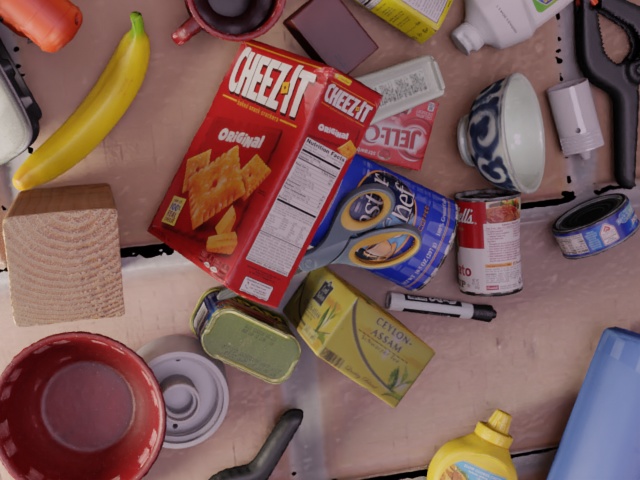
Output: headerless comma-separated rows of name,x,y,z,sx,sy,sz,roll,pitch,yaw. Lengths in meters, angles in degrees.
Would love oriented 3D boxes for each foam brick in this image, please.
foam brick,0.009,-0.200,1.038,0.053,0.051,0.078,-40,105,-3

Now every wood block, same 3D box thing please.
wood block,-0.223,0.007,0.939,0.090,0.206,0.091,-6,100,-12

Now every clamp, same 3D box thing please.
clamp,-0.065,0.249,1.100,0.171,0.039,0.120,-22,102,-8
clamp,0.326,-0.169,1.121,0.164,0.036,0.210,-45,103,-2

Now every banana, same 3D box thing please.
banana,-0.214,-0.124,0.996,0.037,0.069,0.198,39,97,29

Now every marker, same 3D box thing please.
marker,0.129,0.071,1.125,0.121,0.020,0.020,8,97,-14

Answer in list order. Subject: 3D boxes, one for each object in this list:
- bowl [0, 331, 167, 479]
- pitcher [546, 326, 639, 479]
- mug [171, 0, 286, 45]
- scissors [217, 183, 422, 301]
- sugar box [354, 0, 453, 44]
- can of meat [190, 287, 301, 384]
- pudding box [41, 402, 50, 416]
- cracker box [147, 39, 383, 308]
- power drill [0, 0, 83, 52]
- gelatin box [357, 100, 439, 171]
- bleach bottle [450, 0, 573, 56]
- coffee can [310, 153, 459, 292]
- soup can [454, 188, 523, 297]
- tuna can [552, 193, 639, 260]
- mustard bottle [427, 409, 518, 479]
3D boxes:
bowl,-0.222,0.161,0.998,0.162,0.055,0.162,0,94,-2
pitcher,0.331,0.225,1.142,0.149,0.145,0.243,16,93,-49
mug,-0.092,-0.223,0.996,0.117,0.081,0.093,-44,105,-3
scissors,-0.007,0.001,0.991,0.202,0.016,0.096,-9,119,3
sugar box,0.051,-0.276,1.028,0.176,0.048,0.093,30,70,-13
can of meat,-0.073,0.094,1.050,0.102,0.084,0.057,26,94,-15
pudding box,-0.238,0.200,1.055,0.090,0.039,0.113,-45,103,-2
cracker box,-0.057,-0.068,0.982,0.072,0.164,0.214,24,94,-38
power drill,-0.283,-0.230,0.898,0.184,0.188,0.057,43,89,-17
gelatin box,0.068,-0.115,1.076,0.089,0.030,0.073,14,96,-14
bleach bottle,0.228,-0.285,1.069,0.251,0.068,0.102,-42,104,-1
coffee can,0.050,-0.022,1.049,0.140,0.103,0.103,25,93,-15
soup can,0.175,0.002,1.100,0.068,0.068,0.102,-6,101,-12
tuna can,0.287,-0.015,1.113,0.086,0.086,0.034,-29,102,-7
mustard bottle,0.157,0.271,1.143,0.096,0.058,0.191,25,93,-9
